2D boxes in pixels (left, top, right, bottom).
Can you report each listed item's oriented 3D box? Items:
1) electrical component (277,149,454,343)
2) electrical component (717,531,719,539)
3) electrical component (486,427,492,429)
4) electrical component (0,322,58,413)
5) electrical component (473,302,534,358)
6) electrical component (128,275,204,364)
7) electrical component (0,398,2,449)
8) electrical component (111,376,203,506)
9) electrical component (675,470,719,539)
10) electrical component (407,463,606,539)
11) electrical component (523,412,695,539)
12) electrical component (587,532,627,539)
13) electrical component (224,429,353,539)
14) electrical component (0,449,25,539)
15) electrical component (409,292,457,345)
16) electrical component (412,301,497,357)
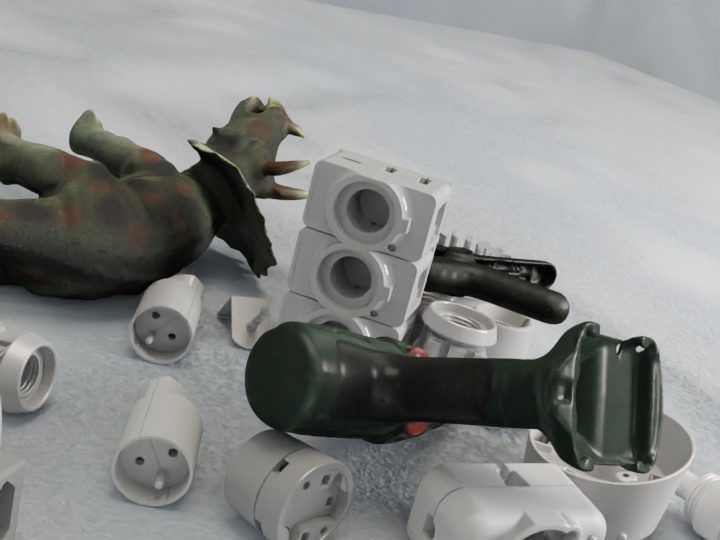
[{"bbox_3d":[0.000,0.000,0.776,0.089,0.150,0.062,19,19,12],"label":"electrical component"},{"bbox_3d":[0.223,0.164,0.595,0.051,0.080,0.080,18,19,25],"label":"electrical component"},{"bbox_3d":[0.109,0.093,0.767,0.046,0.040,0.040,-4,27,-30],"label":"electrical component"},{"bbox_3d":[-0.213,0.057,0.632,0.055,0.048,0.066,11,18,15],"label":"electrical component"},{"bbox_3d":[0.107,0.057,0.849,0.055,0.047,0.055,13,20,-5],"label":"electrical component"},{"bbox_3d":[-0.135,0.029,0.761,0.043,0.043,0.081,12,20,-5],"label":"electrical component"},{"bbox_3d":[-0.233,0.074,0.566,0.077,0.043,0.079,2,27,-25],"label":"electrical component"},{"bbox_3d":[-0.111,0.093,0.608,0.043,0.043,0.081,12,20,-6],"label":"electrical component"},{"bbox_3d":[0.227,0.151,0.687,0.043,0.043,0.062,-1,24,-37],"label":"electrical component"},{"bbox_3d":[0.082,0.144,0.588,0.095,0.053,0.059,5,22,-25],"label":"electrical component"},{"bbox_3d":[0.153,0.122,0.679,0.099,0.064,0.099,12,20,-5],"label":"electrical component"},{"bbox_3d":[0.111,0.161,0.532,0.138,0.073,0.052,3,23,-28],"label":"electrical component"},{"bbox_3d":[-0.039,0.117,0.577,0.047,0.055,0.055,26,22,38],"label":"electrical component"},{"bbox_3d":[-0.209,0.106,0.498,0.077,0.047,0.066,20,20,16],"label":"electrical component"},{"bbox_3d":[0.031,0.020,0.893,0.100,0.048,0.099,13,20,-3],"label":"electrical component"},{"bbox_3d":[0.068,0.059,0.795,0.058,0.057,0.078,17,17,-4],"label":"electrical component"}]
